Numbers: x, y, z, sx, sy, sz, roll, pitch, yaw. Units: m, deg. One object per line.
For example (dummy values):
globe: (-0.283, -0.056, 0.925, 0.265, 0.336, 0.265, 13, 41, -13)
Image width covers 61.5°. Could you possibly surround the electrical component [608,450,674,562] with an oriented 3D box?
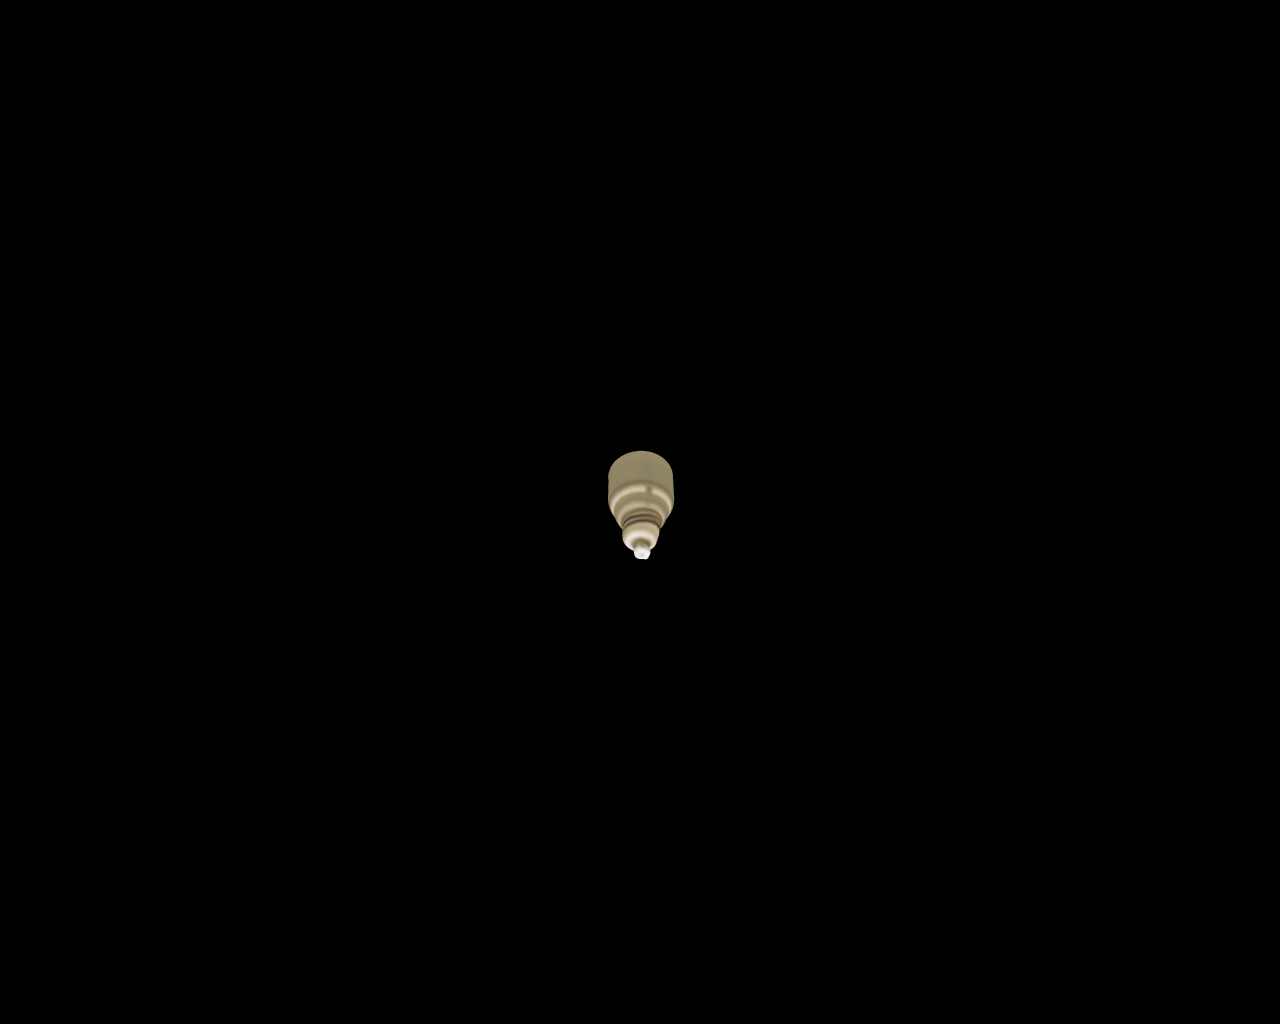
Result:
electrical component: (0.001, -0.003, 0.650, 0.040, 0.078, 0.040, 0, -45, 0)
